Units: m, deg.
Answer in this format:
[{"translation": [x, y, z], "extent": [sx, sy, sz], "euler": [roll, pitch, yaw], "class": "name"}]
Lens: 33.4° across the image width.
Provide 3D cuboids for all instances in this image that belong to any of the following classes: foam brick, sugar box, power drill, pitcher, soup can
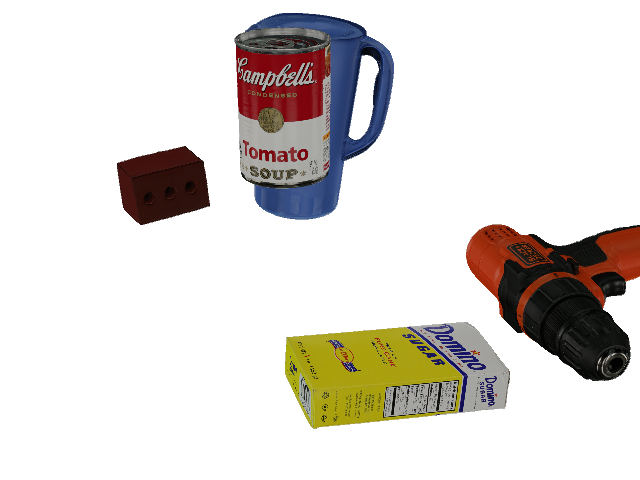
[{"translation": [-0.160, -0.056, 1.081], "extent": [0.078, 0.053, 0.051], "euler": [-17, 30, -21], "class": "foam brick"}, {"translation": [0.065, 0.114, 0.928], "extent": [0.176, 0.048, 0.093], "euler": [-6, 26, -15], "class": "sugar box"}, {"translation": [0.218, 0.028, 0.753], "extent": [0.187, 0.057, 0.184], "euler": [-9, 28, -15], "class": "power drill"}, {"translation": [-0.010, -0.152, 1.324], "extent": [0.144, 0.243, 0.149], "euler": [-9, 28, -29], "class": "pitcher"}, {"translation": [-0.027, -0.096, 0.770], "extent": [0.068, 0.102, 0.068], "euler": [0, 24, 0], "class": "soup can"}]
